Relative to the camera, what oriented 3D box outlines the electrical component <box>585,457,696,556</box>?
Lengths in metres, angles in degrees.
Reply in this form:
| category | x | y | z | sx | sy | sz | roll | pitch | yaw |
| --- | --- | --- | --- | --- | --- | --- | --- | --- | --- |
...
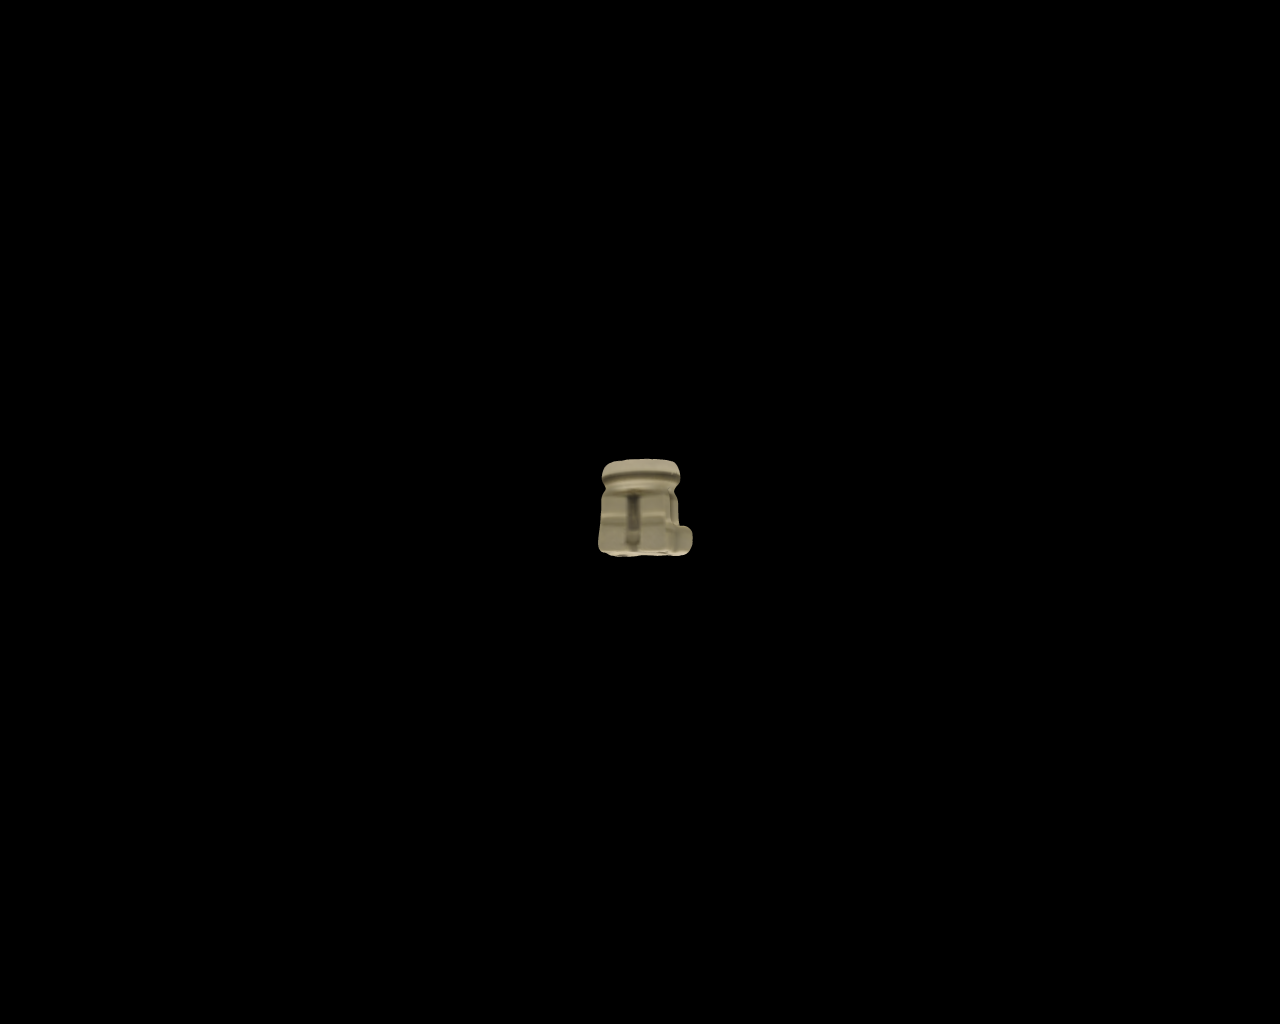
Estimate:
| category | x | y | z | sx | sy | sz | roll | pitch | yaw |
| --- | --- | --- | --- | --- | --- | --- | --- | --- | --- |
| electrical component | 0.001 | -0.003 | 0.650 | 0.066 | 0.055 | 0.048 | -2 | -7 | 14 |
